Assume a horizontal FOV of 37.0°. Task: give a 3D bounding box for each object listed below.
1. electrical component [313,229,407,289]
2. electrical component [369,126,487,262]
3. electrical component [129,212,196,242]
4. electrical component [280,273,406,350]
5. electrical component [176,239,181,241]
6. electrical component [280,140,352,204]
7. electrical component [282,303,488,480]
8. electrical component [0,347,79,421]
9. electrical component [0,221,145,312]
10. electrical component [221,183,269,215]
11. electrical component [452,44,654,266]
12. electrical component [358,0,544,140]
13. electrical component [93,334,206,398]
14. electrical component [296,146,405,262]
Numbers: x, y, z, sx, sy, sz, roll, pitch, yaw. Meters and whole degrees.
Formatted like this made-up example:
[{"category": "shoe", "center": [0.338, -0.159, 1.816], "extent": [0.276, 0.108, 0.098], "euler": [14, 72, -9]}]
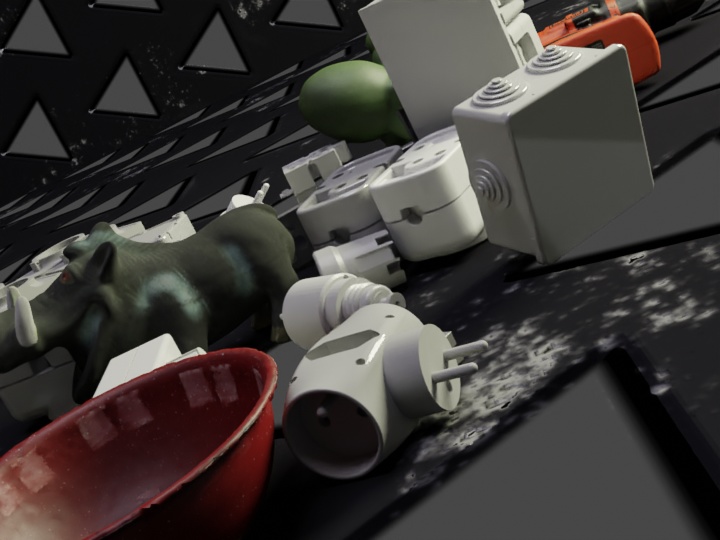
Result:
[{"category": "electrical component", "center": [0.000, 0.000, 0.639], "extent": [0.046, 0.040, 0.040], "euler": [-22, 15, -3]}, {"category": "electrical component", "center": [0.054, -0.047, 0.666], "extent": [0.054, 0.059, 0.095], "euler": [-15, 19, 35]}, {"category": "electrical component", "center": [-0.174, 0.005, 0.859], "extent": [0.096, 0.061, 0.061], "euler": [-22, 16, 16]}, {"category": "electrical component", "center": [-0.007, 0.021, 0.576], "extent": [0.078, 0.040, 0.040], "euler": [-9, 23, 47]}, {"category": "electrical component", "center": [-0.133, 0.016, 0.772], "extent": [0.096, 0.061, 0.062], "euler": [-27, 13, -33]}, {"category": "electrical component", "center": [-0.030, -0.065, 0.868], "extent": [0.066, 0.055, 0.048], "euler": [-26, 15, 0]}, {"category": "electrical component", "center": [0.016, 0.045, 0.454], "extent": [0.079, 0.043, 0.077], "euler": [-18, 18, 27]}, {"category": "electrical component", "center": [-0.195, 0.061, 0.716], "extent": [0.095, 0.059, 0.053], "euler": [-21, 16, 19]}, {"category": "electrical component", "center": [-0.281, 0.024, 0.972], "extent": [0.105, 0.060, 0.186], "euler": [-11, 22, 45]}, {"category": "electrical component", "center": [-0.091, -0.032, 0.839], "extent": [0.079, 0.043, 0.077], "euler": [-61, 2, 23]}, {"category": "electrical component", "center": [0.103, -0.064, 0.573], "extent": [0.100, 0.099, 0.048], "euler": [-33, 30, -24]}, {"category": "electrical component", "center": [0.078, -0.132, 0.733], "extent": [0.089, 0.150, 0.061], "euler": [-17, 19, 31]}, {"category": "electrical component", "center": [-0.093, 0.065, 0.559], "extent": [0.076, 0.047, 0.083], "euler": [-25, 15, 3]}, {"category": "electrical component", "center": [0.006, -0.035, 0.703], "extent": [0.054, 0.059, 0.095], "euler": [-18, 17, 26]}]
